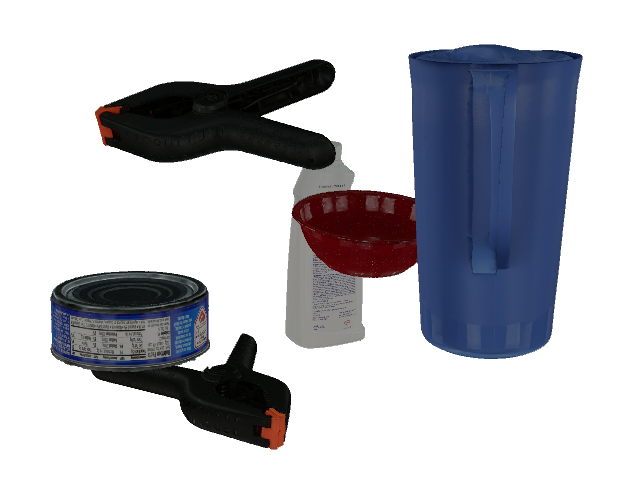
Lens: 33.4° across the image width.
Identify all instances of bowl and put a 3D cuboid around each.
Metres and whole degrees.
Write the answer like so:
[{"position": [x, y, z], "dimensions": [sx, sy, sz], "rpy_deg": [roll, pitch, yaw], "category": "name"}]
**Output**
[{"position": [0.050, -0.003, 1.115], "dimensions": [0.162, 0.055, 0.162], "rpy_deg": [2, 20, -1], "category": "bowl"}]

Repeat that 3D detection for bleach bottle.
[{"position": [0.011, 0.003, 1.310], "dimensions": [0.102, 0.251, 0.068], "rpy_deg": [-7, 20, -30], "category": "bleach bottle"}]

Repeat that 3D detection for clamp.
[{"position": [-0.081, 0.125, 0.929], "dimensions": [0.164, 0.036, 0.210], "rpy_deg": [-8, 18, -38], "category": "clamp"}, {"position": [-0.066, -0.091, 0.745], "dimensions": [0.171, 0.039, 0.120], "rpy_deg": [4, 33, 9], "category": "clamp"}]

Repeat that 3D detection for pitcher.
[{"position": [0.134, -0.031, 0.847], "dimensions": [0.149, 0.243, 0.145], "rpy_deg": [-11, 17, -34], "category": "pitcher"}]

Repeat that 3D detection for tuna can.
[{"position": [-0.103, 0.042, 0.579], "dimensions": [0.086, 0.034, 0.086], "rpy_deg": [1, 12, 0], "category": "tuna can"}]
